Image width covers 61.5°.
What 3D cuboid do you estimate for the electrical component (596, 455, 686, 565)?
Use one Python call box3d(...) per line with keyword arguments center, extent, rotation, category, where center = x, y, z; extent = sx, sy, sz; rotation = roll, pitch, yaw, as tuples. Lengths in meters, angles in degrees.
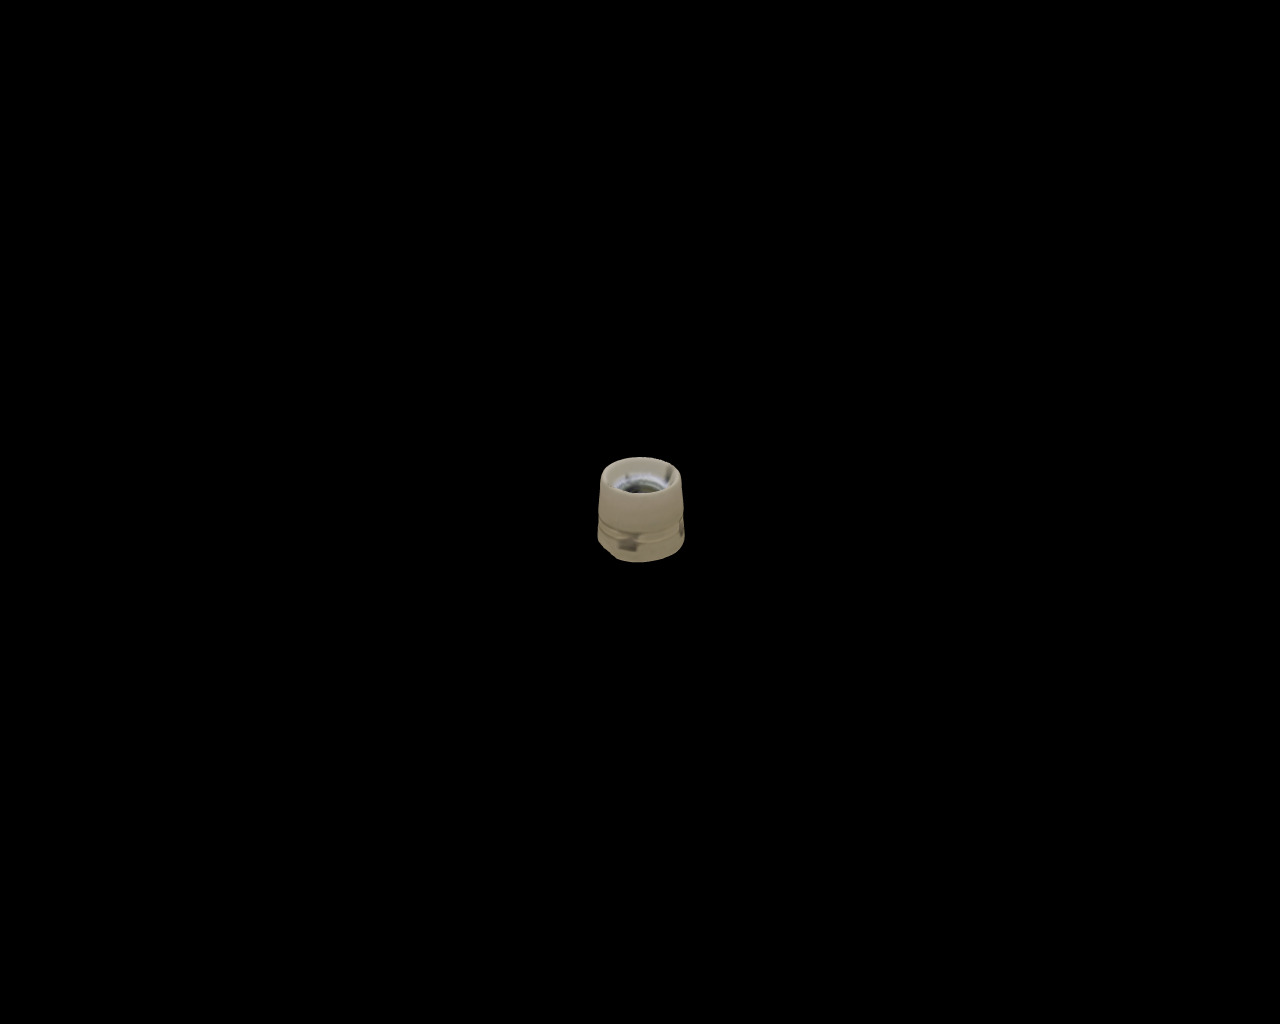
box3d(center=(0.001, -0.003, 0.650), extent=(0.055, 0.047, 0.055), rotation=(0, 31, 0), category="electrical component")
